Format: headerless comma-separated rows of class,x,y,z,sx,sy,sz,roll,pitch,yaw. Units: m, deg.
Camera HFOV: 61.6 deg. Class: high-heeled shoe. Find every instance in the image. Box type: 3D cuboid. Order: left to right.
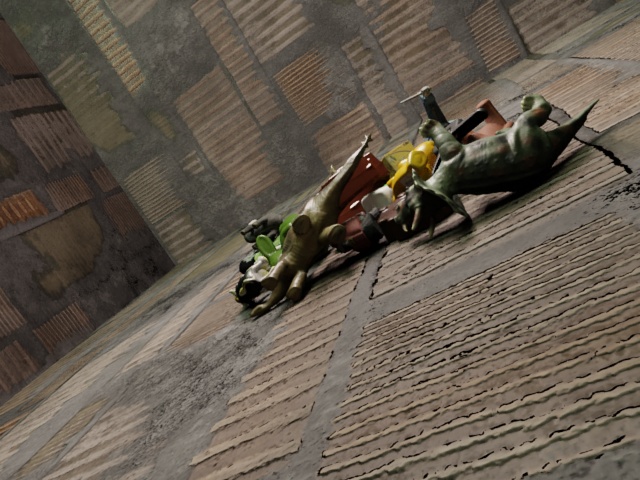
high-heeled shoe,-0.142,0.023,1.656,0.249,0.086,0.145,-39,8,-23

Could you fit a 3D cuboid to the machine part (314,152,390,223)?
machine part,0.084,-0.124,1.414,0.201,0.087,0.201,-41,-16,-5

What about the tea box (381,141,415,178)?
tea box,0.208,-0.193,1.511,0.098,0.068,0.169,-35,-12,-19

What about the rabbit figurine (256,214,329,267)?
rabbit figurine,-0.077,0.020,1.306,0.159,0.121,0.170,8,55,23

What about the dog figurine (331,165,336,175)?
dog figurine,0.129,-0.164,1.776,0.191,0.172,0.121,3,55,5

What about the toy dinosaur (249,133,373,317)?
toy dinosaur,-0.014,-0.026,1.148,0.471,0.105,0.199,-54,9,8

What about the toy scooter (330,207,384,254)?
toy scooter,0.073,-0.011,1.172,0.135,0.075,0.184,-30,7,15

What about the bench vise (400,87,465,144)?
bench vise,0.313,-0.292,1.389,0.129,0.240,0.224,-26,27,16

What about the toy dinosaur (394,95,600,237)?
toy dinosaur,0.307,-0.134,0.921,0.405,0.131,0.192,-18,55,12

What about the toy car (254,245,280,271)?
toy car,-0.079,0.036,1.411,0.202,0.073,0.056,-34,9,-9

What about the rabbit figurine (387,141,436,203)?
rabbit figurine,0.235,-0.153,1.248,0.162,0.122,0.173,-55,9,52

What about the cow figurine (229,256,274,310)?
cow figurine,-0.166,0.115,1.269,0.098,0.068,0.167,-44,-4,-42

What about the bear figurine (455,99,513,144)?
bear figurine,0.351,-0.213,1.163,0.120,0.132,0.196,-49,-7,35

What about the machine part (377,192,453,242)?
machine part,0.199,-0.064,1.097,0.179,0.056,0.179,-31,11,7

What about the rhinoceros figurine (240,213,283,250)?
rhinoceros figurine,-0.172,-0.034,1.571,0.112,0.073,0.190,-49,13,-27
